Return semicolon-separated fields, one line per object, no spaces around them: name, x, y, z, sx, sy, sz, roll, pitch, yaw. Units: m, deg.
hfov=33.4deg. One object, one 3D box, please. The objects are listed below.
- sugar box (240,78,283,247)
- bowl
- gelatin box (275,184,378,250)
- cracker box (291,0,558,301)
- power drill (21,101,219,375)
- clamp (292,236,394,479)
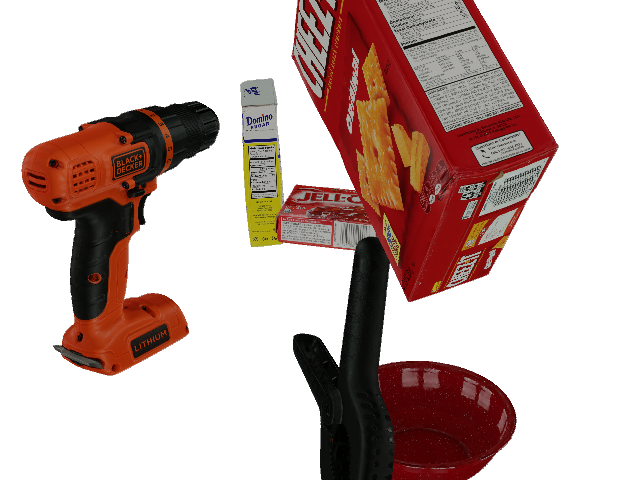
sugar box;-0.069;-0.091;1.244;0.048;0.176;0.093;-6;26;-3
bowl;0.092;0.173;0.956;0.162;0.055;0.162;0;27;0
gelatin box;0.012;-0.021;0.937;0.089;0.030;0.073;6;25;10
cracker box;0.052;-0.091;0.679;0.072;0.214;0.164;-19;-23;-15
power drill;-0.142;-0.006;0.814;0.057;0.188;0.184;15;26;34
clamp;0.024;0.113;0.759;0.036;0.210;0.165;5;-40;-18
